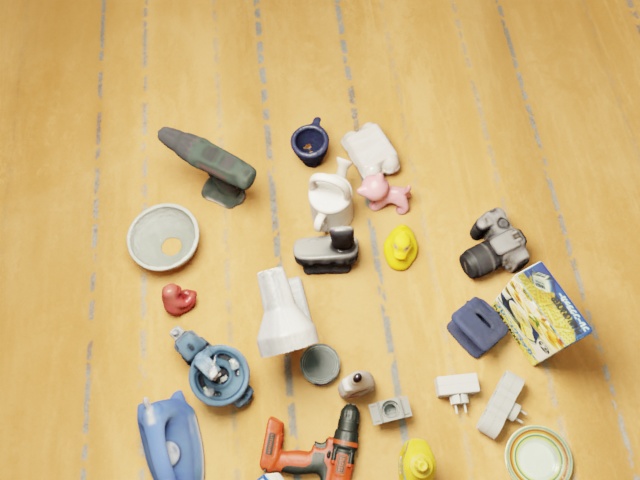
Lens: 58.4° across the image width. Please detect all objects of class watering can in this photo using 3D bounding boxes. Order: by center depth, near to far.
[{"bbox_3d":[0.024,-0.105,1.285,0.101,0.194,0.173,-1,68,3],"label":"watering can"}]

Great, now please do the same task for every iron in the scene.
[{"bbox_3d":[-0.295,0.427,1.118,0.118,0.141,0.258,-19,68,-4],"label":"iron"}]

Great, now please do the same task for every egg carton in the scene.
[{"bbox_3d":[0.124,-0.212,1.389,0.107,0.069,0.150,-28,69,-8],"label":"egg carton"}]

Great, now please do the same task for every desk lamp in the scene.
[{"bbox_3d":[-0.077,0.152,1.177,0.118,0.214,0.203,-15,68,-3],"label":"desk lamp"}]

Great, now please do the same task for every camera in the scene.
[{"bbox_3d":[0.374,0.015,1.268,0.137,0.101,0.143,-25,69,-7],"label":"camera"}]

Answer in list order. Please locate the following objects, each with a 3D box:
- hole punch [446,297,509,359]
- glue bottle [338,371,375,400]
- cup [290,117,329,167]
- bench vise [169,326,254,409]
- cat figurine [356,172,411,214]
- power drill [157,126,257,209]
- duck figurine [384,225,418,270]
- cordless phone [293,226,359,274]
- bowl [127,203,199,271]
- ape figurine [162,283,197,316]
[{"bbox_3d":[0.334,0.178,1.211,0.101,0.091,0.108,-39,71,-12],"label":"hole punch"},{"bbox_3d":[0.073,0.284,1.138,0.078,0.173,0.037,-21,68,-5],"label":"glue bottle"},{"bbox_3d":[-0.019,-0.231,1.391,0.091,0.095,0.118,13,70,8],"label":"cup"},{"bbox_3d":[-0.236,0.252,1.142,0.207,0.220,0.121,22,71,12],"label":"bench vise"},{"bbox_3d":[0.149,-0.115,1.323,0.127,0.118,0.067,4,68,5],"label":"cat figurine"},{"bbox_3d":[-0.248,-0.160,1.313,0.229,0.208,0.076,22,71,12],"label":"power drill"},{"bbox_3d":[0.183,0.008,1.289,0.077,0.086,0.104,9,69,7],"label":"duck figurine"},{"bbox_3d":[0.011,0.004,1.247,0.147,0.185,0.094,-6,68,1],"label":"cordless phone"},{"bbox_3d":[-0.353,0.003,1.326,0.167,0.075,0.167,-1,68,3],"label":"bowl"},{"bbox_3d":[-0.320,0.124,1.267,0.077,0.092,0.076,34,74,15],"label":"ape figurine"}]
